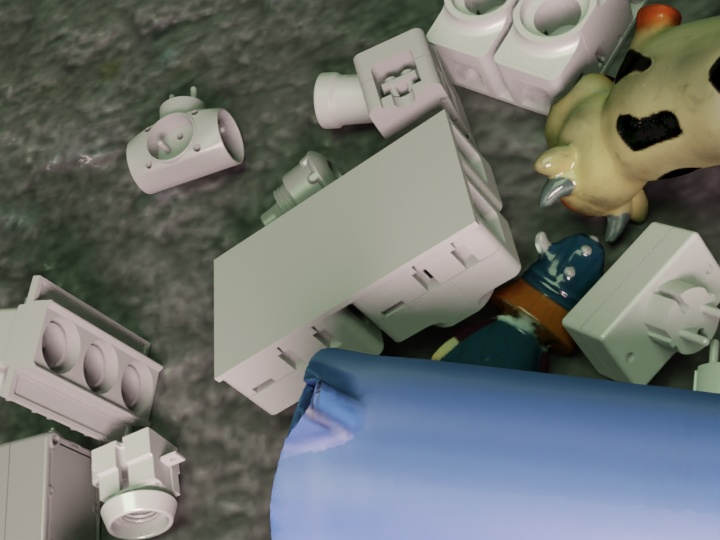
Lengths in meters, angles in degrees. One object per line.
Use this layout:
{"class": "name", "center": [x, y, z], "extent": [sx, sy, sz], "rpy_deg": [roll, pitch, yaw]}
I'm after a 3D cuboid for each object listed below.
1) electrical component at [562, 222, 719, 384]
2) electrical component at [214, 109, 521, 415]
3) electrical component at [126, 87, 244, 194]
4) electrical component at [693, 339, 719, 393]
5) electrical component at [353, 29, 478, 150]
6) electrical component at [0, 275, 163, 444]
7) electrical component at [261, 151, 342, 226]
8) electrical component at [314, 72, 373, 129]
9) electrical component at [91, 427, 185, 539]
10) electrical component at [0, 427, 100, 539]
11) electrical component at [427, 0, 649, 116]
{"class": "electrical component", "center": [0.170, 0.023, 0.591], "extent": [0.083, 0.047, 0.076], "rpy_deg": [-46, 27, -10]}
{"class": "electrical component", "center": [0.000, 0.000, 0.664], "extent": [0.186, 0.060, 0.105], "rpy_deg": [-31, 39, 20]}
{"class": "electrical component", "center": [-0.133, -0.104, 0.813], "extent": [0.077, 0.044, 0.079], "rpy_deg": [-17, 60, 16]}
{"class": "electrical component", "center": [0.198, 0.073, 0.577], "extent": [0.066, 0.047, 0.076], "rpy_deg": [2, 66, 25]}
{"class": "electrical component", "center": [0.037, -0.112, 0.714], "extent": [0.050, 0.089, 0.055], "rpy_deg": [-22, 59, 13]}
{"class": "electrical component", "center": [-0.194, 0.065, 0.712], "extent": [0.063, 0.121, 0.078], "rpy_deg": [-3, 65, 25]}
{"class": "electrical component", "center": [-0.040, -0.049, 0.746], "extent": [0.062, 0.048, 0.048], "rpy_deg": [-36, 57, 12]}
{"class": "electrical component", "center": [-0.005, -0.122, 0.768], "extent": [0.046, 0.040, 0.040], "rpy_deg": [0, 66, 19]}
{"class": "electrical component", "center": [-0.144, 0.141, 0.699], "extent": [0.066, 0.048, 0.055], "rpy_deg": [-24, 51, 12]}
{"class": "electrical component", "center": [-0.213, 0.152, 0.713], "extent": [0.061, 0.061, 0.096], "rpy_deg": [-16, 61, 17]}
{"class": "electrical component", "center": [0.139, -0.205, 0.732], "extent": [0.105, 0.060, 0.186], "rpy_deg": [26, 78, 32]}
